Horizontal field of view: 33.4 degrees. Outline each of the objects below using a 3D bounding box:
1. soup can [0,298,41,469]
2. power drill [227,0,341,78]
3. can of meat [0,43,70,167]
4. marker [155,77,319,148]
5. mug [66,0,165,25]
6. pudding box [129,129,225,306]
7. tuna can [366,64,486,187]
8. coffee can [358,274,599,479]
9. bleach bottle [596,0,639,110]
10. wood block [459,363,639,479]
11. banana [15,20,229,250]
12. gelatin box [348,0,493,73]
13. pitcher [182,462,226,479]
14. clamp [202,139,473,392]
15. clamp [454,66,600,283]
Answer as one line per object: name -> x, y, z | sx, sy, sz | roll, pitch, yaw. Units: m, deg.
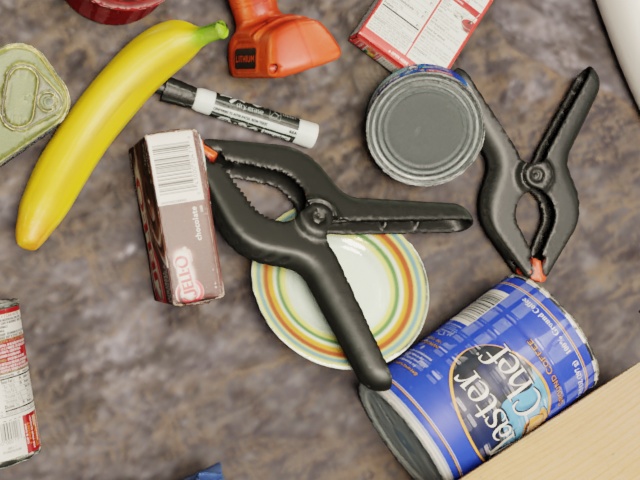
soup can -> -0.221, 0.093, 0.688 | 0.068, 0.069, 0.102 | -9, 92, -17
power drill -> -0.042, -0.202, 0.697 | 0.057, 0.185, 0.187 | -19, 104, -17
can of meat -> -0.214, -0.074, 0.684 | 0.102, 0.084, 0.057 | -38, 99, -14
marker -> -0.060, -0.092, 0.765 | 0.121, 0.020, 0.020 | 16, 84, -16
mug -> -0.135, -0.202, 0.711 | 0.093, 0.082, 0.117 | -2, 90, -17
pudding box -> -0.098, -0.013, 0.715 | 0.039, 0.090, 0.113 | -8, 91, -18
tuna can -> 0.076, -0.085, 0.779 | 0.086, 0.033, 0.086 | 1, 112, 2
coffee can -> 0.113, 0.105, 0.769 | 0.140, 0.103, 0.103 | -35, 99, -15
bleach bottle -> 0.287, -0.129, 0.848 | 0.102, 0.068, 0.251 | -20, 97, -15
wood block -> 0.176, 0.181, 0.748 | 0.205, 0.090, 0.091 | -23, 60, -35
banana -> -0.144, -0.081, 0.715 | 0.037, 0.070, 0.198 | 41, 87, -28
gelatin box -> 0.076, -0.166, 0.801 | 0.073, 0.030, 0.089 | 34, 81, -12
pitcher -> -0.151, 0.251, 0.684 | 0.242, 0.145, 0.149 | -17, 82, -13
clamp -> -0.005, 0.001, 0.747 | 0.210, 0.036, 0.164 | 26, 57, -5
clamp -> 0.150, -0.055, 0.818 | 0.120, 0.039, 0.171 | 6, 86, -4
